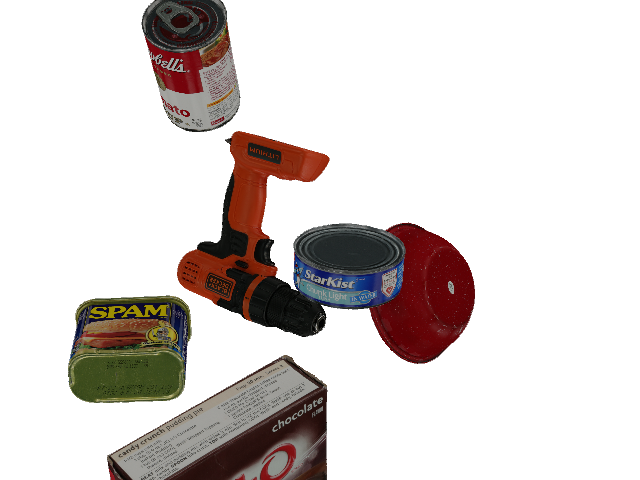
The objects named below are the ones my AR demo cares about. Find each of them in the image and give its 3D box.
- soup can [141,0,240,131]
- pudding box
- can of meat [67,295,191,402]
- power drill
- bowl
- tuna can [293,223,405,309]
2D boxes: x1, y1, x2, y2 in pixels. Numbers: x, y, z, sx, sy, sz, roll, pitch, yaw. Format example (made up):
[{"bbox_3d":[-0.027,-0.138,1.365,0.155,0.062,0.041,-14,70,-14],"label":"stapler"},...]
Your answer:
[{"bbox_3d":[-0.104,-0.147,0.879,0.068,0.068,0.102,0,-34,4],"label":"soup can"},{"bbox_3d":[-0.048,0.122,0.540,0.113,0.090,0.039,-29,46,-33],"label":"pudding box"},{"bbox_3d":[-0.164,0.094,0.920,0.102,0.057,0.084,-2,29,-4],"label":"can of meat"},{"bbox_3d":[-0.054,-0.008,1.101,0.185,0.188,0.057,20,6,29],"label":"power drill"},{"bbox_3d":[0.124,0.056,1.196,0.055,0.162,0.161,-12,-8,43],"label":"bowl"},{"bbox_3d":[0.021,0.019,0.820,0.086,0.034,0.086,2,25,-1],"label":"tuna can"}]
